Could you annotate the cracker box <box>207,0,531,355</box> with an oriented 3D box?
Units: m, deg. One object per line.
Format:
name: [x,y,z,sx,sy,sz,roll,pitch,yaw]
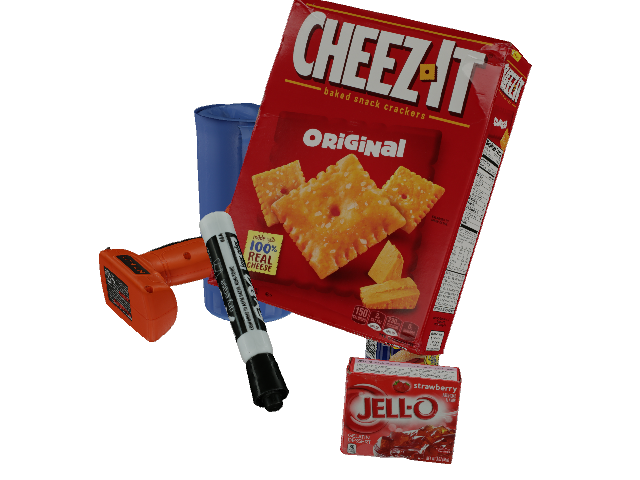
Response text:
cracker box: [0.032,-0.046,0.738,0.164,0.214,0.072,17,2,22]

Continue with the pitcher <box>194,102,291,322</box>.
pitcher: [-0.078,-0.031,1.210,0.145,0.243,0.148,15,20,39]

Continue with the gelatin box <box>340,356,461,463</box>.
gelatin box: [0.062,0.133,0.835,0.089,0.073,0.030,5,20,4]

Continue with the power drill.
power drill: [-0.084,0.028,0.938,0.187,0.057,0.185,-18,27,-31]

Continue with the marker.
marker: [-0.041,0.037,0.571,0.020,0.121,0.020,-15,-32,-10]

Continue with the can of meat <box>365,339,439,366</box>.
can of meat: [0.105,0.129,1.344,0.101,0.084,0.058,-12,30,-29]
